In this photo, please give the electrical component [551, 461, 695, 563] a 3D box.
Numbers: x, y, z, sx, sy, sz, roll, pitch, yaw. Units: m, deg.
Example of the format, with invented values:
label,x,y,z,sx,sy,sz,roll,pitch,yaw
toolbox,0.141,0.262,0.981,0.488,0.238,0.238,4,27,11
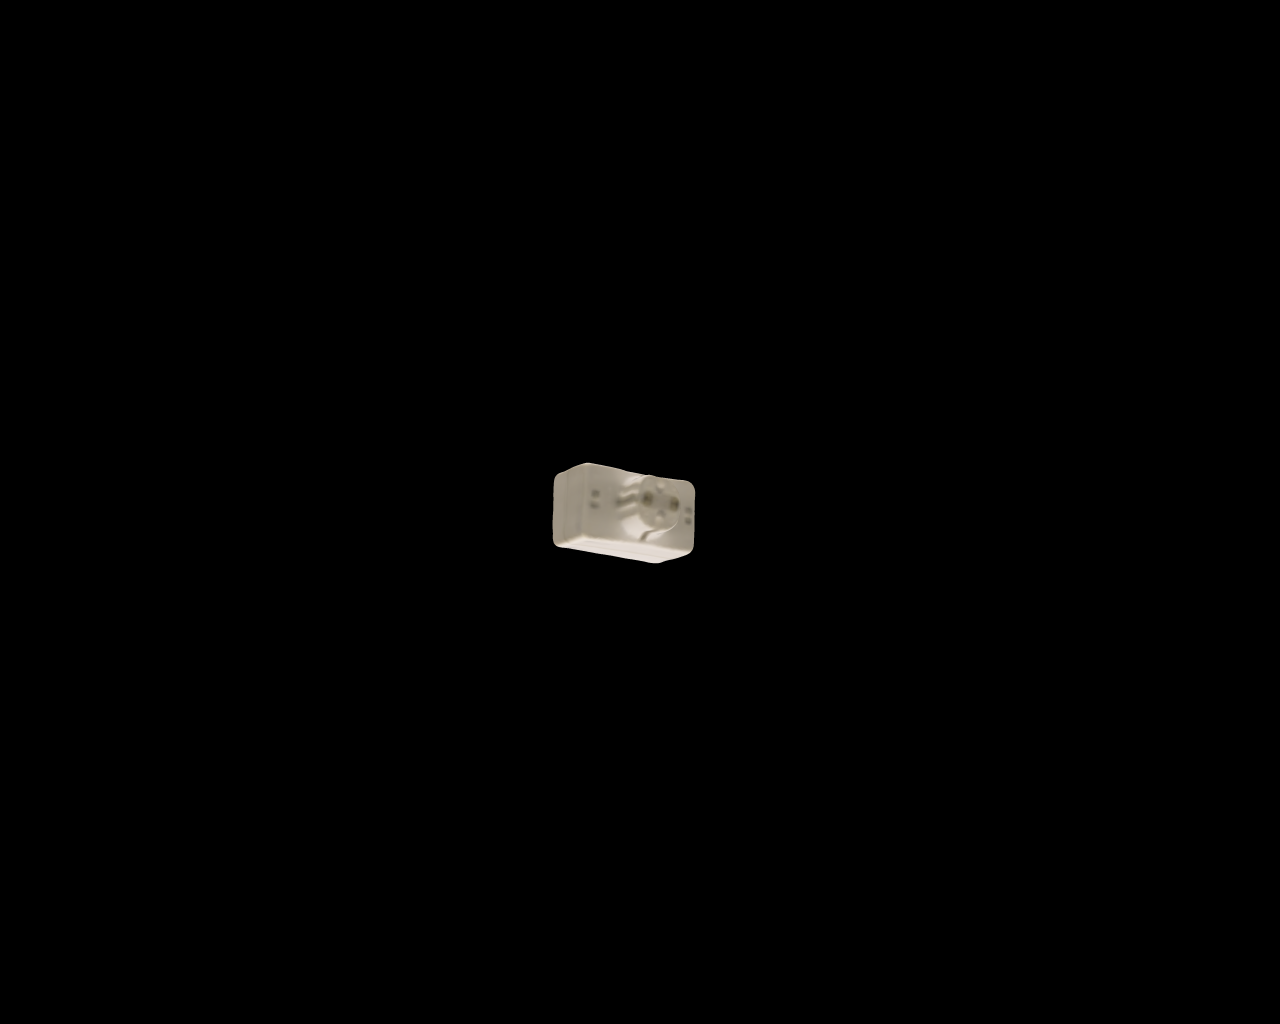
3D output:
label,x,y,z,sx,sy,sz,roll,pitch,yaw
electrical component,0.001,-0.003,0.650,0.083,0.047,0.075,10,-18,-33
